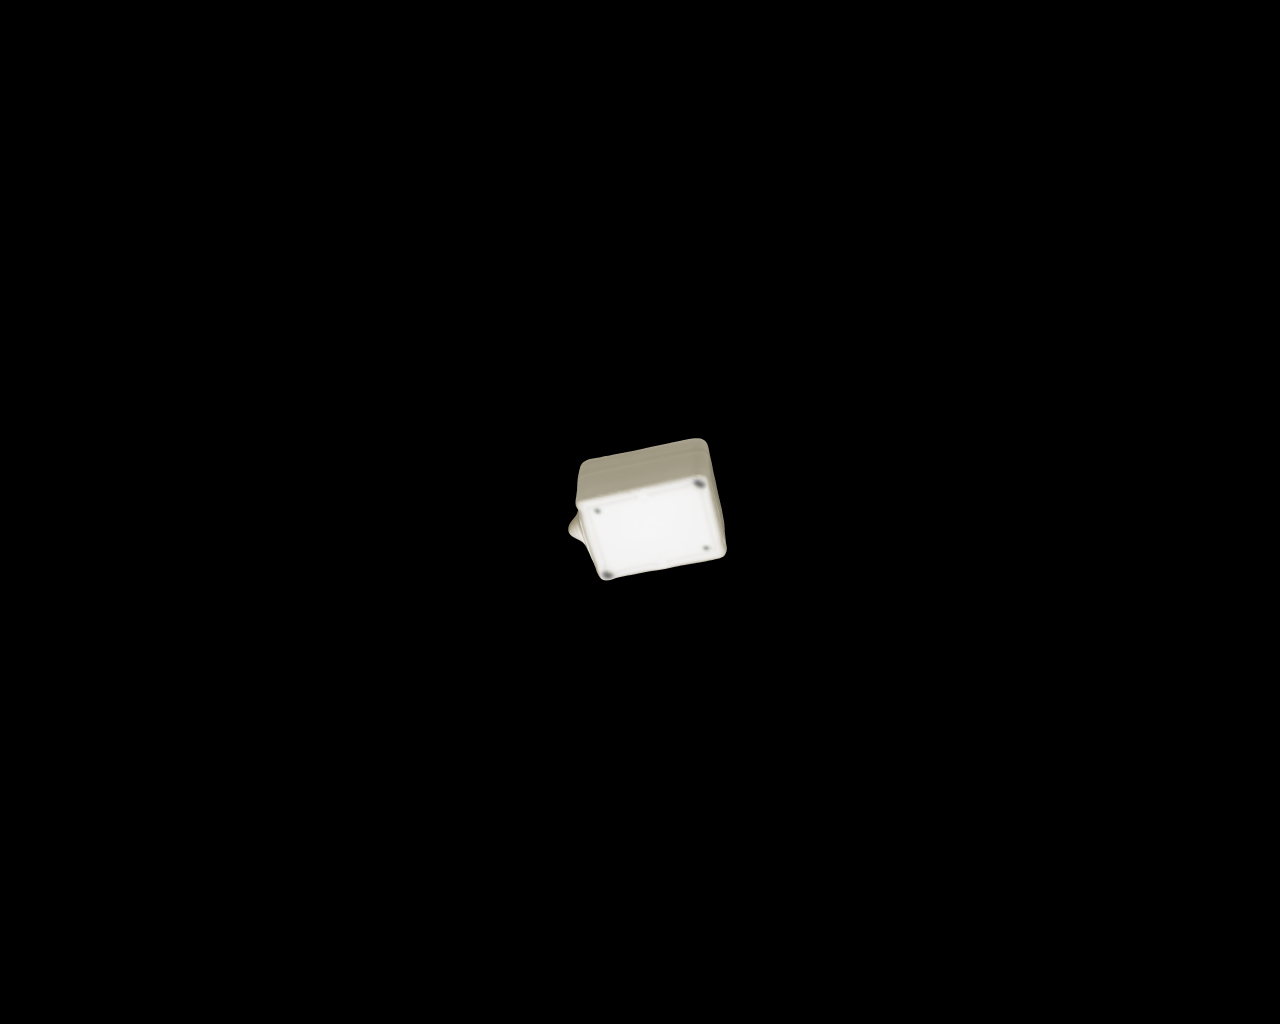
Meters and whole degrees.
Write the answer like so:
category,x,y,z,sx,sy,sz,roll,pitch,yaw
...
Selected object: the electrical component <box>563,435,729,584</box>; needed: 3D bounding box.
category,x,y,z,sx,sy,sz,roll,pitch,yaw
electrical component,0.001,-0.003,0.650,0.096,0.061,0.061,-11,30,7
